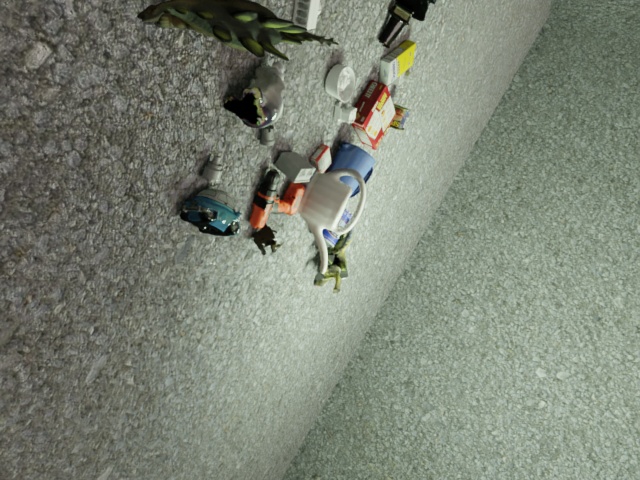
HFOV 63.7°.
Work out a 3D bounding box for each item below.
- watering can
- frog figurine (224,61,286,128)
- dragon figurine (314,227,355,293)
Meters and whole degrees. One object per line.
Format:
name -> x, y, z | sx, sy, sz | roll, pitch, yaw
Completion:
watering can -> 0.005, -0.083, 1.651 | 0.346, 0.225, 0.104 | -64, 175, 6
frog figurine -> -0.127, -0.339, 1.208 | 0.135, 0.122, 0.163 | -37, -168, 47
dragon figurine -> 0.065, 0.052, 2.073 | 0.248, 0.122, 0.402 | -84, -163, -61
